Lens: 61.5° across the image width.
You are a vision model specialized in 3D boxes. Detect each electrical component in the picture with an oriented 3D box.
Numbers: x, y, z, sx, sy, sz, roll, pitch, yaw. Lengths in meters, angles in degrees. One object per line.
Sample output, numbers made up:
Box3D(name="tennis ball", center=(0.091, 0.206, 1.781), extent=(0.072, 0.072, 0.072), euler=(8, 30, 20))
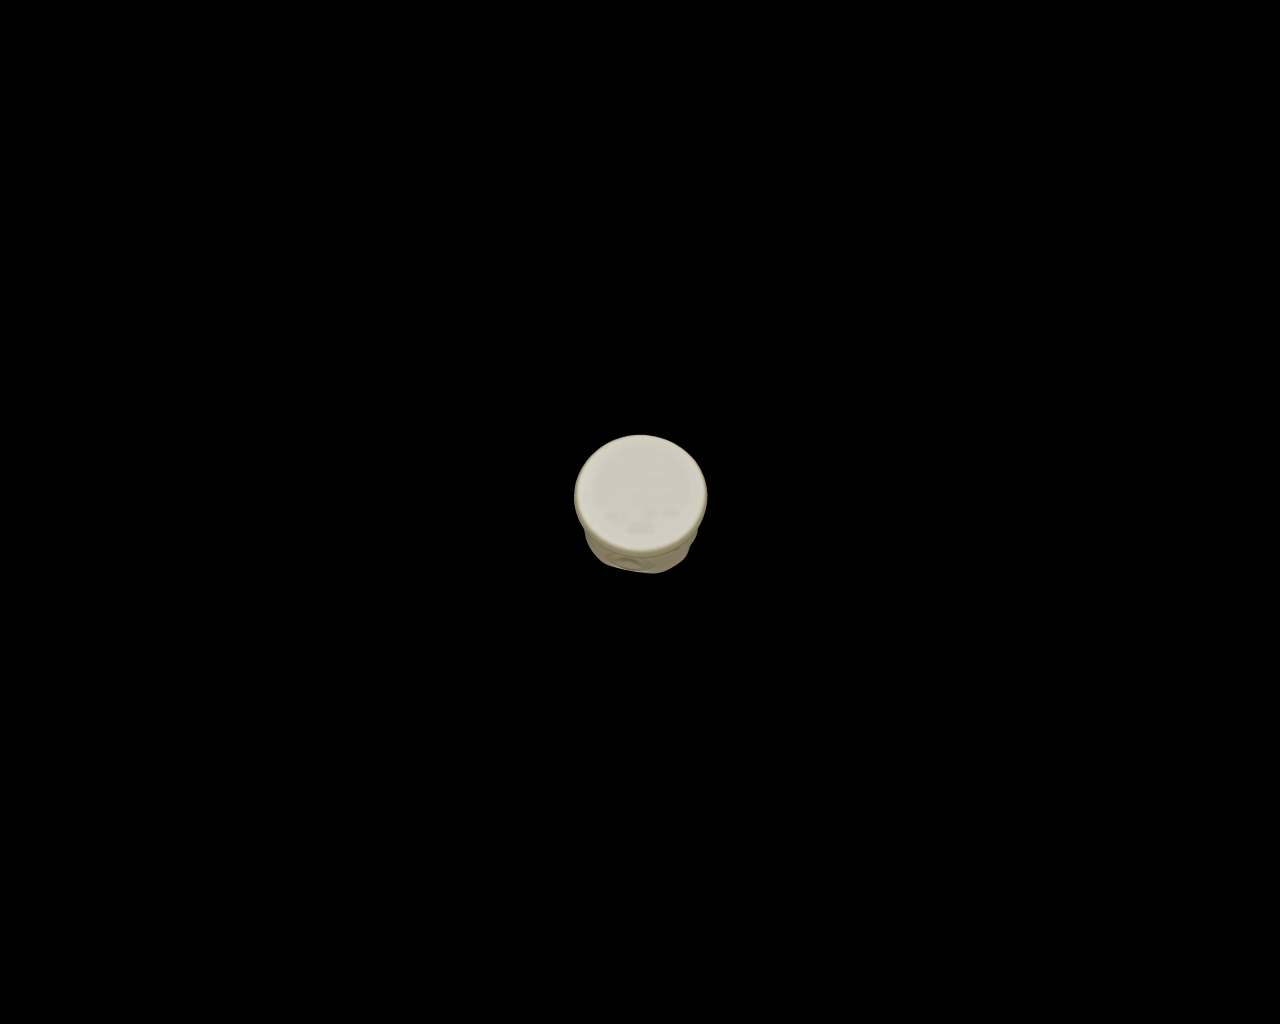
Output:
Box3D(name="electrical component", center=(0.001, -0.003, 0.650), extent=(0.080, 0.080, 0.051), euler=(0, -24, 0))
